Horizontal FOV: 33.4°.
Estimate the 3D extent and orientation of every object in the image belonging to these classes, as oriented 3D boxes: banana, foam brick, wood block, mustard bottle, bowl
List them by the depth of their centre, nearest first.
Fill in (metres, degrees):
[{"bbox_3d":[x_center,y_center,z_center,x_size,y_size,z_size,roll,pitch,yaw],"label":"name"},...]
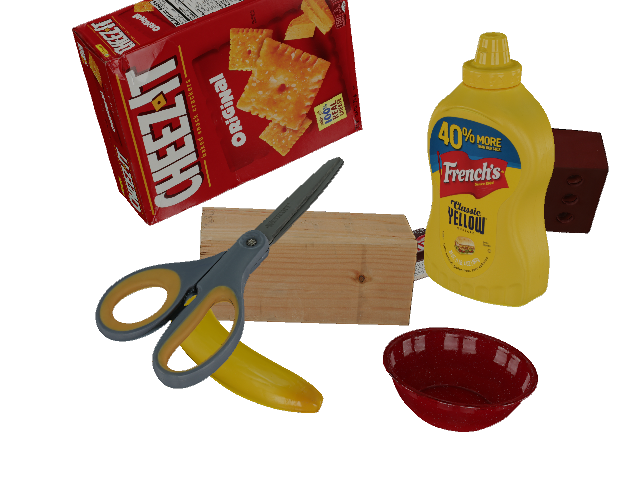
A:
[{"bbox_3d":[0.121,-0.053,0.767,0.058,0.192,0.096,-22,31,-39],"label":"mustard bottle"},{"bbox_3d":[-0.073,0.085,0.861,0.069,0.037,0.198,-14,32,-26],"label":"banana"},{"bbox_3d":[0.217,-0.052,0.939,0.053,0.078,0.051,3,45,1],"label":"foam brick"},{"bbox_3d":[-0.016,0.025,1.056,0.206,0.091,0.090,2,20,-5],"label":"wood block"},{"bbox_3d":[0.143,0.153,1.120,0.162,0.055,0.162,4,24,-2],"label":"bowl"}]

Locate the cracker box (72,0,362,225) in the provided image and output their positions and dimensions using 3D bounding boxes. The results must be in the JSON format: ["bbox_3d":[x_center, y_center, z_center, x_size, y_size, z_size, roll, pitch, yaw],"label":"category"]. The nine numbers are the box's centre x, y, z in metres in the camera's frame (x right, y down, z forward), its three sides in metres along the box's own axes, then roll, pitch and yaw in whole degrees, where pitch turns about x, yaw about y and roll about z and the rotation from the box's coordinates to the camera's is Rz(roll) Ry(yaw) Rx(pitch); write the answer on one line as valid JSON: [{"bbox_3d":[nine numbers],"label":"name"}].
[{"bbox_3d":[-0.075,-0.129,0.875,0.213,0.164,0.072,-27,44,-20],"label":"cracker box"}]

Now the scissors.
[{"bbox_3d":[-0.062,0.006,0.645,0.096,0.016,0.201,12,47,16],"label":"scissors"}]

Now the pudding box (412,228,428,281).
[{"bbox_3d":[0.137,0.024,1.614,0.113,0.039,0.090,-19,28,-24],"label":"pudding box"}]
